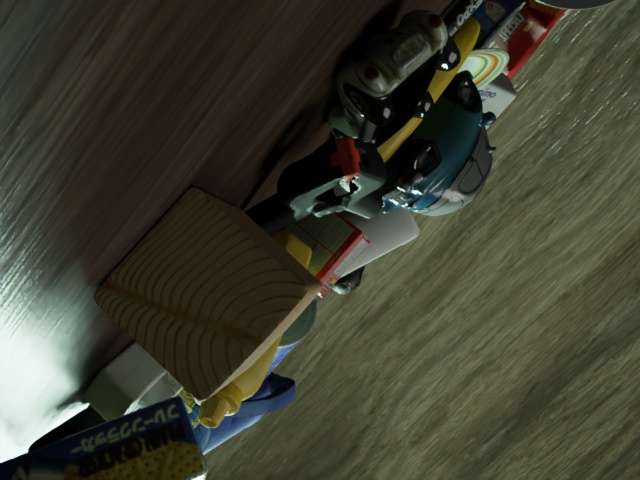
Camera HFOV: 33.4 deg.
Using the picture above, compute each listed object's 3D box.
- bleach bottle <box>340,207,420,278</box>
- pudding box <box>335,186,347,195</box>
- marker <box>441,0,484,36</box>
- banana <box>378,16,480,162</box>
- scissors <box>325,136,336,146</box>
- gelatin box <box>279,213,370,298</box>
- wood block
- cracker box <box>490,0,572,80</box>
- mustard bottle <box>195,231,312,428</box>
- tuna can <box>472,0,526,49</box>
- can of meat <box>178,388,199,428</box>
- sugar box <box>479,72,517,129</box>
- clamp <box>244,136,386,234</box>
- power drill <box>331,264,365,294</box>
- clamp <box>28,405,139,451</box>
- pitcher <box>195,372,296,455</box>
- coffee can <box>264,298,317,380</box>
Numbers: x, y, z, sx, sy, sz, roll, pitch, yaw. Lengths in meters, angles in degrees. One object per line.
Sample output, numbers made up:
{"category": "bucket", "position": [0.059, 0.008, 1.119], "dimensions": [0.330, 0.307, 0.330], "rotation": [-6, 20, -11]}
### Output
{"category": "bleach bottle", "position": [-0.020, 0.029, 1.119], "dimensions": [0.251, 0.068, 0.102], "rotation": [-31, -173, 1]}
{"category": "pudding box", "position": [0.042, -0.078, 1.109], "dimensions": [0.090, 0.039, 0.113], "rotation": [-40, 180, 37]}
{"category": "marker", "position": [0.126, -0.202, 0.922], "dimensions": [0.121, 0.020, 0.020], "rotation": [-47, 177, 1]}
{"category": "banana", "position": [0.096, -0.141, 0.964], "dimensions": [0.197, 0.037, 0.070], "rotation": [-53, 171, -21]}
{"category": "scissors", "position": [0.041, -0.108, 0.992], "dimensions": [0.096, 0.016, 0.201], "rotation": [-50, 176, 39]}
{"category": "gelatin box", "position": [-0.007, 0.001, 1.048], "dimensions": [0.073, 0.089, 0.030], "rotation": [-49, 149, -3]}
{"category": "wood block", "position": [-0.063, 0.034, 0.699], "dimensions": [0.090, 0.091, 0.206], "rotation": [-47, 177, 1]}
{"category": "cracker box", "position": [0.258, -0.278, 1.252], "dimensions": [0.213, 0.072, 0.164], "rotation": [-46, 177, -29]}
{"category": "mustard bottle", "position": [-0.069, 0.084, 0.956], "dimensions": [0.096, 0.058, 0.191], "rotation": [-28, -148, 42]}
{"category": "tuna can", "position": [0.172, -0.226, 1.111], "dimensions": [0.086, 0.034, 0.086], "rotation": [-47, 177, -4]}
{"category": "can of meat", "position": [-0.142, 0.147, 1.107], "dimensions": [0.058, 0.084, 0.102], "rotation": [-49, 176, 38]}
{"category": "sugar box", "position": [0.134, -0.133, 1.228], "dimensions": [0.176, 0.093, 0.048], "rotation": [-50, -144, 33]}
{"category": "clamp", "position": [-0.006, -0.034, 0.788], "dimensions": [0.120, 0.039, 0.171], "rotation": [-19, 167, -5]}
{"category": "power drill", "position": [0.004, 0.022, 1.270], "dimensions": [0.188, 0.057, 0.184], "rotation": [-45, -157, 44]}
{"category": "clamp", "position": [-0.193, 0.156, 0.965], "dimensions": [0.209, 0.036, 0.165], "rotation": [-41, 175, -26]}
{"category": "pitcher", "position": [-0.140, 0.201, 1.334], "dimensions": [0.149, 0.145, 0.242], "rotation": [-45, 175, 12]}
{"category": "coffee can", "position": [-0.075, 0.099, 1.230], "dimensions": [0.102, 0.103, 0.140], "rotation": [-45, 176, -34]}
